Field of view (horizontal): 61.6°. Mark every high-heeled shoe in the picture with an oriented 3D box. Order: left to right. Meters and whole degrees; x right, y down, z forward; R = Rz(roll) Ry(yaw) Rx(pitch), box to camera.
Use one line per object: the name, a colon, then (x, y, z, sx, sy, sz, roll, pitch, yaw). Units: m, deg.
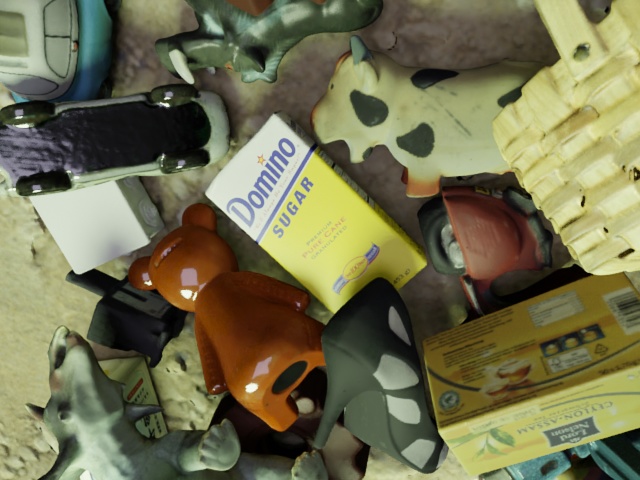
high-heeled shoe: (0.077, 0.126, 0.491, 0.086, 0.248, 0.145, 21, 85, 39)

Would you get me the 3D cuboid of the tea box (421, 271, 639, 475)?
tea box: (0.173, 0.101, 0.414, 0.170, 0.098, 0.068, -25, 120, 19)

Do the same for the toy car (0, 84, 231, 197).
toy car: (-0.177, -0.085, 0.457, 0.202, 0.056, 0.073, -12, 99, -16)

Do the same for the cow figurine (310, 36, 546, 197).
cow figurine: (0.088, -0.103, 0.433, 0.195, 0.085, 0.127, -5, 106, 7)

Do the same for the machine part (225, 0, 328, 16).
machine part: (-0.033, -0.263, 0.345, 0.201, 0.087, 0.201, 39, 87, 18)

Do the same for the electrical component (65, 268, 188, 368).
electrical component: (-0.200, 0.071, 0.542, 0.119, 0.075, 0.047, 22, 110, -4)

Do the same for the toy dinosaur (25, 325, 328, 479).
toy dinosaur: (-0.102, 0.240, 0.503, 0.404, 0.131, 0.192, 42, 145, -26)

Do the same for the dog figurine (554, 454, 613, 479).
dog figurine: (0.279, 0.262, 0.460, 0.192, 0.219, 0.108, -19, 102, 13)

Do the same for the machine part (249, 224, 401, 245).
machine part: (-0.001, -0.002, 0.507, 0.139, 0.039, 0.084, 17, 115, 1)

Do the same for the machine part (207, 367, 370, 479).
machine part: (-0.035, 0.218, 0.578, 0.179, 0.056, 0.179, 3, 111, 8)

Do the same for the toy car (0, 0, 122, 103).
toy car: (-0.237, -0.178, 0.449, 0.109, 0.103, 0.161, 12, 108, 6)

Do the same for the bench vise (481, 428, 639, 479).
bench vise: (0.242, 0.165, 0.431, 0.224, 0.241, 0.128, -25, 101, -1)

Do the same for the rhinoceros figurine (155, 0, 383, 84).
rhinoceros figurine: (-0.045, -0.187, 0.436, 0.190, 0.073, 0.112, -13, 114, 12)

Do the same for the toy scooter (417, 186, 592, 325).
toy scooter: (0.171, 0.025, 0.471, 0.135, 0.075, 0.183, -19, 108, 14)

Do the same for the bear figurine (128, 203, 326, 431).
bear figurine: (-0.080, 0.067, 0.506, 0.120, 0.131, 0.196, -48, 57, -3)
